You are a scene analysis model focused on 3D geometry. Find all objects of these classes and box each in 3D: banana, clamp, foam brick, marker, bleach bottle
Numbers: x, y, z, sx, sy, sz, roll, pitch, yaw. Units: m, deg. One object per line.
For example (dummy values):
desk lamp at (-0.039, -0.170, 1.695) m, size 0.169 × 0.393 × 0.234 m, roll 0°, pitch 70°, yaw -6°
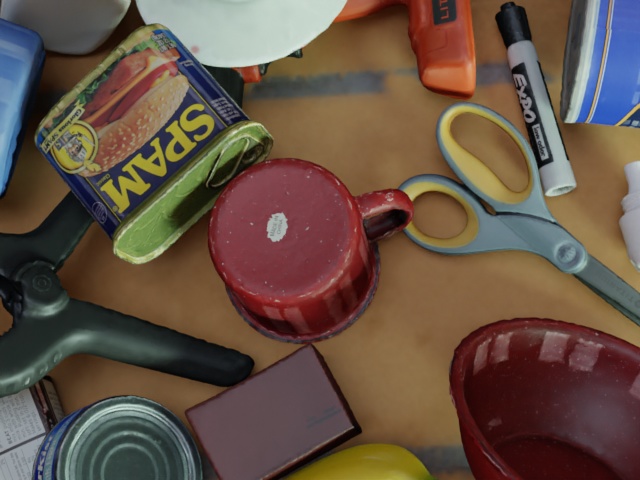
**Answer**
banana at (-0.022, 0.156, 0.558) m, size 0.198 × 0.069 × 0.037 m, roll -31°, pitch 104°, yaw 7°
clamp at (-0.153, 0.021, 0.579) m, size 0.209 × 0.036 × 0.164 m, roll -9°, pitch 66°, yaw -30°
foam brick at (-0.024, 0.099, 0.579) m, size 0.078 × 0.051 × 0.053 m, roll -28°, pitch 75°, yaw -1°
marker at (0.125, -0.085, 0.627) m, size 0.020 × 0.020 × 0.121 m, roll -13°, pitch 74°, yaw 3°
bleach bottle at (-0.150, -0.248, 0.658) m, size 0.068 × 0.103 × 0.251 m, roll 8°, pitch 73°, yaw -24°

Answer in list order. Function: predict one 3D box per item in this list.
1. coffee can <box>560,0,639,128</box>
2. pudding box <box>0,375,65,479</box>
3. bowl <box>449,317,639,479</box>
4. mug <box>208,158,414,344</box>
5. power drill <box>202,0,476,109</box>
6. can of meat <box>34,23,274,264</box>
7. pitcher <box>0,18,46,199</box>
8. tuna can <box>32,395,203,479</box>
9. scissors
coffee can at (0.209, -0.108, 0.580) m, size 0.140 × 0.103 × 0.103 m, roll 7°, pitch 76°, yaw 8°
pudding box at (-0.191, 0.137, 0.594) m, size 0.113 × 0.039 × 0.090 m, roll -25°, pitch 76°, yaw 1°
bowl at (0.132, 0.109, 0.531) m, size 0.162 × 0.161 × 0.055 m, roll 25°, pitch 122°, yaw 12°
mug at (-0.004, 0.001, 0.586) m, size 0.117 × 0.081 × 0.093 m, roll -19°, pitch 74°, yaw 1°
power drill at (-0.004, -0.116, 0.629) m, size 0.187 × 0.057 × 0.184 m, roll -3°, pitch 75°, yaw 5°
can of meat at (-0.091, -0.053, 0.573) m, size 0.102 × 0.057 × 0.084 m, roll -42°, pitch 73°, yaw 2°
pitcher at (-0.286, -0.098, 0.599) m, size 0.242 × 0.149 × 0.145 m, roll 17°, pitch 119°, yaw -14°
tuna can at (-0.106, 0.126, 0.566) m, size 0.086 × 0.034 × 0.086 m, roll 14°, pitch 64°, yaw -31°
scissors at (0.118, 0.014, 0.597) m, size 0.096 × 0.016 × 0.202 m, roll -37°, pitch 79°, yaw 12°
